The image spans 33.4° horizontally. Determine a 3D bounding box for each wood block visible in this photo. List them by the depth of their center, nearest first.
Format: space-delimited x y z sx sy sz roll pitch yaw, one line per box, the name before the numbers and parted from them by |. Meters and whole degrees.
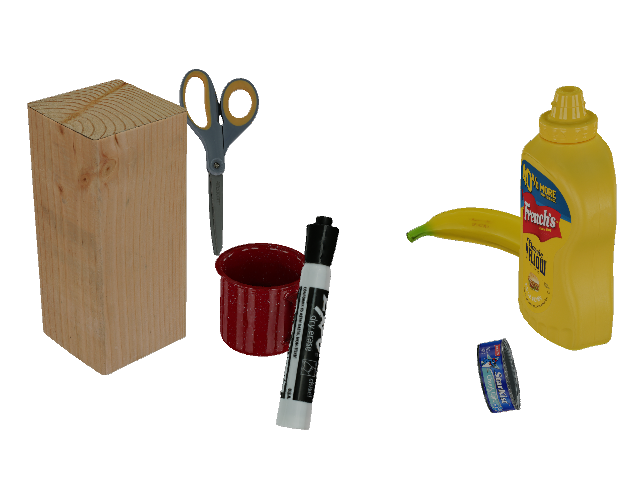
wood block | -0.168 -0.011 0.854 0.090 0.206 0.090 27 36 36

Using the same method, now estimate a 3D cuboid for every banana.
banana | 0.186 0.006 1.037 0.198 0.069 0.037 18 -28 27

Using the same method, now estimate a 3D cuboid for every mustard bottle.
mustard bottle | 0.182 -0.021 0.791 0.058 0.192 0.096 -11 27 -11

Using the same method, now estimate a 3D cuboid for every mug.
mug | -0.048 0.063 1.033 0.117 0.081 0.093 26 34 37

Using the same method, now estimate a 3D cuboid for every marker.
marker | -0.007 0.046 0.605 0.020 0.121 0.020 8 -9 1

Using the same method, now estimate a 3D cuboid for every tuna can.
tuna can | 0.212 0.162 1.272 0.034 0.086 0.086 -12 -3 16

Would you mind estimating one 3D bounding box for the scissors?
scissors | -0.097 -0.092 1.157 0.096 0.202 0.016 -15 -3 -18
